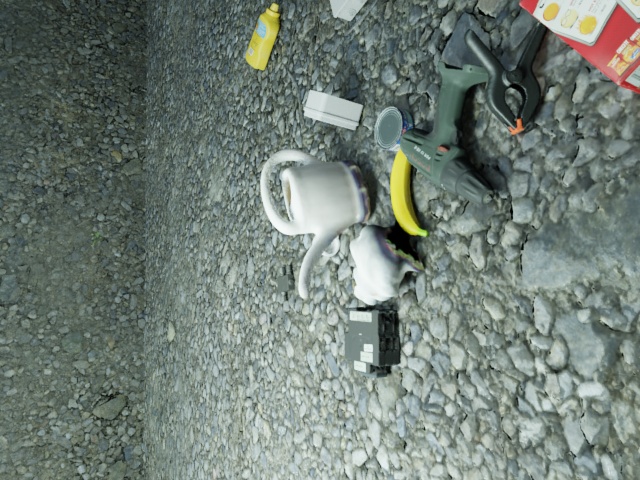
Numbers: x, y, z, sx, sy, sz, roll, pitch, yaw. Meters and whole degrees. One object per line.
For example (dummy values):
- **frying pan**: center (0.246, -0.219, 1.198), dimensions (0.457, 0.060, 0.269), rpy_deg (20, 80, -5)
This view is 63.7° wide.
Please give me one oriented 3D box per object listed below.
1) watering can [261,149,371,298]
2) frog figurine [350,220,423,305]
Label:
- **watering can**: center (0.003, -0.054, 1.065), dimensions (0.102, 0.225, 0.354), rpy_deg (107, 149, -58)
- **frog figurine**: center (0.102, 0.052, 0.983), dimensions (0.157, 0.123, 0.139), rpy_deg (-47, 67, 29)
